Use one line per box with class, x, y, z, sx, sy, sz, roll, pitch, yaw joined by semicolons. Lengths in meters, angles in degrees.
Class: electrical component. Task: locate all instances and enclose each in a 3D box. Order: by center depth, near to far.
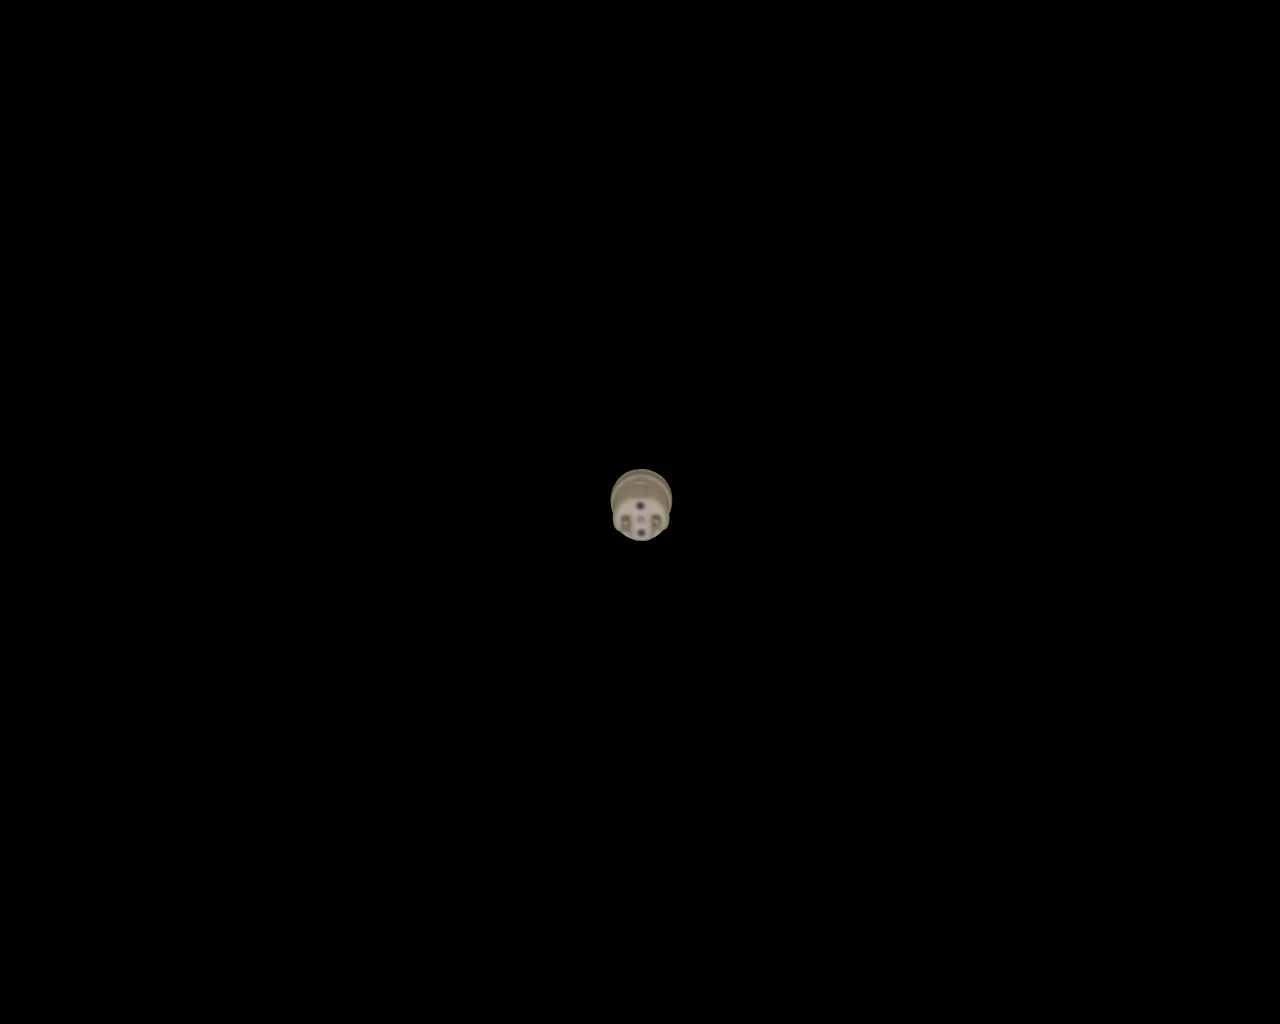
electrical component;0.001;-0.003;0.650;0.040;0.040;0.046;0;17;0
